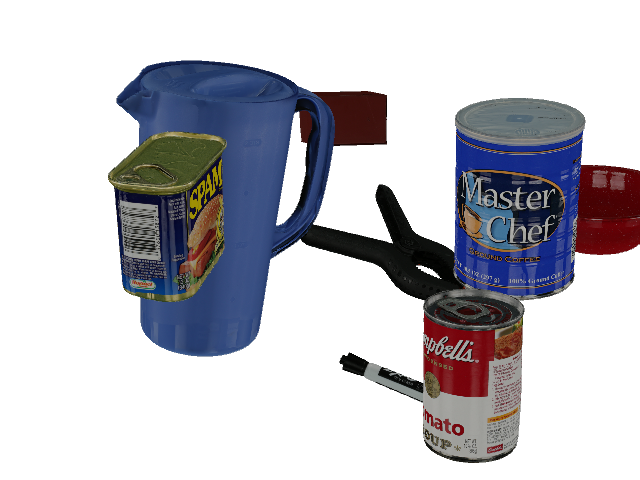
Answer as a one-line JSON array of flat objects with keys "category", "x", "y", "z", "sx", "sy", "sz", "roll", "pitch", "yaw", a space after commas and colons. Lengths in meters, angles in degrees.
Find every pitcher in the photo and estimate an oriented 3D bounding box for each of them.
[{"category": "pitcher", "x": -0.086, "y": -0.028, "z": 0.927, "sx": 0.149, "sy": 0.243, "sz": 0.144, "roll": 15, "pitch": 24, "yaw": 19}]

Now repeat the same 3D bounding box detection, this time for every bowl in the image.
[{"category": "bowl", "x": 0.285, "y": -0.028, "z": 1.106, "sx": 0.162, "sy": 0.055, "sz": 0.162, "roll": -2, "pitch": 23, "yaw": 1}]

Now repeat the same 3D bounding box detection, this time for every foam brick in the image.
[{"category": "foam brick", "x": 0.023, "y": -0.124, "z": 1.081, "sx": 0.078, "sy": 0.051, "sz": 0.053, "roll": -3, "pitch": 13, "yaw": -19}]

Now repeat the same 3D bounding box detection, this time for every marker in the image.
[{"category": "marker", "x": 0.075, "y": 0.141, "z": 1.060, "sx": 0.121, "sy": 0.020, "sz": 0.020, "roll": 21, "pitch": 5, "yaw": 14}]

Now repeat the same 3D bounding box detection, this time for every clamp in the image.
[{"category": "clamp", "x": 0.088, "y": 0.017, "z": 1.244, "sx": 0.164, "sy": 0.036, "sz": 0.210, "roll": -22, "pitch": 52, "yaw": -39}]

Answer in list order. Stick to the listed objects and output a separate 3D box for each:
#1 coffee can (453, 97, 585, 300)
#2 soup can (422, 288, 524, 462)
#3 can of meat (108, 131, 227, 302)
[{"category": "coffee can", "x": 0.162, "y": -0.036, "z": 0.882, "sx": 0.103, "sy": 0.140, "sz": 0.103, "roll": -2, "pitch": 24, "yaw": 1}, {"category": "soup can", "x": 0.104, "y": 0.092, "z": 0.735, "sx": 0.068, "sy": 0.102, "sz": 0.068, "roll": -1, "pitch": 19, "yaw": 0}, {"category": "can of meat", "x": -0.100, "y": -0.017, "z": 0.722, "sx": 0.057, "sy": 0.084, "sz": 0.102, "roll": 6, "pitch": 26, "yaw": 11}]
